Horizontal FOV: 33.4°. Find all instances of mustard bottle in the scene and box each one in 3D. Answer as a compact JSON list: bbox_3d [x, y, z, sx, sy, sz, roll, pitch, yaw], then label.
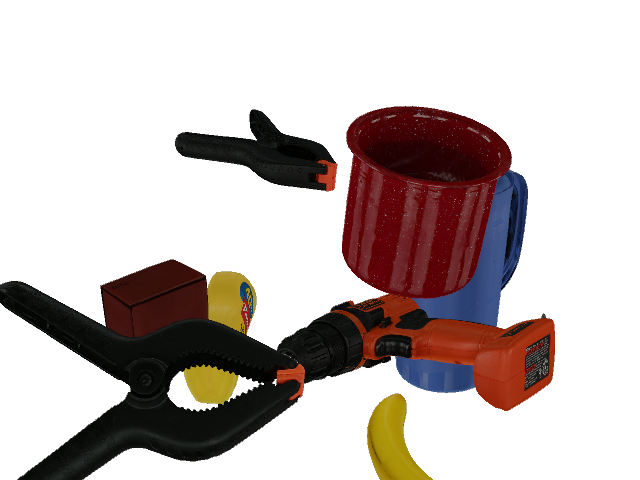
[{"bbox_3d":[-0.106,0.089,1.178,0.058,0.096,0.191,1,27,4],"label":"mustard bottle"}]

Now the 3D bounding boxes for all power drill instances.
[{"bbox_3d":[0.080,0.088,0.861,0.188,0.057,0.184,9,16,34],"label":"power drill"}]

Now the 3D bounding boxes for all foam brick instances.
[{"bbox_3d":[-0.143,0.057,0.925,0.078,0.051,0.053,-22,30,-34],"label":"foam brick"}]

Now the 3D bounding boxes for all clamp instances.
[{"bbox_3d":[-0.117,0.088,0.686,0.210,0.164,0.036,-9,-28,-8],"label":"clamp"},{"bbox_3d":[-0.060,-0.087,1.064,0.120,0.039,0.172,-25,36,-33],"label":"clamp"}]

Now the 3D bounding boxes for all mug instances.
[{"bbox_3d":[0.062,-0.026,0.624,0.093,0.081,0.117,22,36,22],"label":"mug"}]

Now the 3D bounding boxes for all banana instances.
[{"bbox_3d":[0.081,0.211,1.054,0.069,0.037,0.198,9,22,-21],"label":"banana"}]

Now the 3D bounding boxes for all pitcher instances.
[{"bbox_3d":[0.146,0.036,1.165,0.149,0.243,0.145,3,24,10],"label":"pitcher"}]
